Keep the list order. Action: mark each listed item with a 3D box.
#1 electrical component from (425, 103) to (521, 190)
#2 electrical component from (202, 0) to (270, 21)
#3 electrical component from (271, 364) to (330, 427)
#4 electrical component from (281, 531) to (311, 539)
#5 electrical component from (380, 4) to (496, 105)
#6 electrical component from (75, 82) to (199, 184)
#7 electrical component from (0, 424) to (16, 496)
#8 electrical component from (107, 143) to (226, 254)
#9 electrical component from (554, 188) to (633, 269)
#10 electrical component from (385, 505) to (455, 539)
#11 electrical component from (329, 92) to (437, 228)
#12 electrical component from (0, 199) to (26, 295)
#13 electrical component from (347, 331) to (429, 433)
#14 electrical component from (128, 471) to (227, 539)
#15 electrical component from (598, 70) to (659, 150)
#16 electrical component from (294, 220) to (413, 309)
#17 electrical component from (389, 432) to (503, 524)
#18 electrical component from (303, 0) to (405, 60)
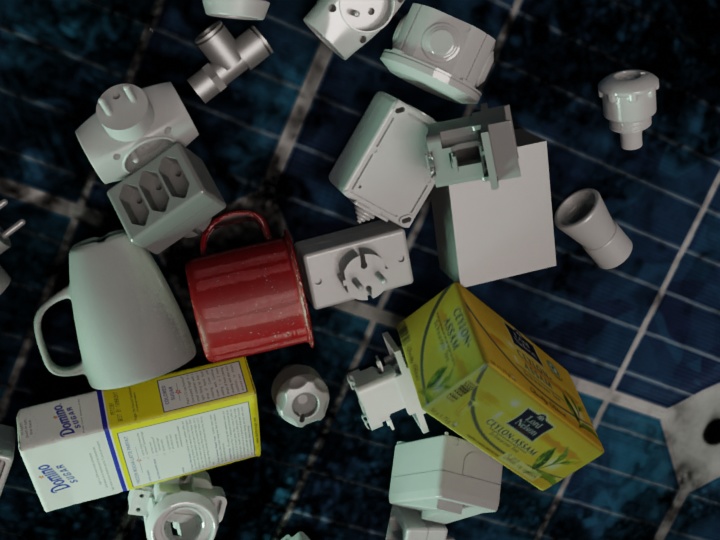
[{"bbox_3d":[0.080,-0.087,0.768,0.064,0.081,0.042,-9,111,10],"label":"electrical component"},{"bbox_3d":[-0.087,-0.207,0.761,0.066,0.048,0.055,2,100,-17],"label":"electrical component"},{"bbox_3d":[-0.050,0.095,0.863,0.043,0.062,0.043,-5,109,-15],"label":"electrical component"},{"bbox_3d":[-0.079,0.285,0.918,0.121,0.063,0.078,-39,114,-1],"label":"electrical component"},{"bbox_3d":[0.060,-0.159,0.801,0.080,0.080,0.051,23,96,-22],"label":"electrical component"},{"bbox_3d":[-0.162,-0.105,0.759,0.077,0.079,0.044,-29,69,-5],"label":"electrical component"},{"bbox_3d":[-0.314,0.146,0.804,0.096,0.061,0.061,18,102,-21],"label":"electrical component"},{"bbox_3d":[-0.134,-0.047,0.794,0.066,0.047,0.077,-33,158,8],"label":"electrical component"},{"bbox_3d":[0.199,-0.032,0.905,0.044,0.044,0.065,-45,118,2],"label":"electrical component"},{"bbox_3d":[0.064,0.255,0.957,0.076,0.047,0.083,5,107,-18],"label":"electrical component"},{"bbox_3d":[0.021,-0.080,0.825,0.062,0.061,0.096,27,98,-22],"label":"electrical component"},{"bbox_3d":[-0.278,-0.019,0.769,0.079,0.043,0.077,-37,113,-1],"label":"electrical component"},{"bbox_3d":[0.026,0.099,0.897,0.064,0.042,0.081,-22,112,-6],"label":"electrical component"},{"bbox_3d":[-0.146,0.196,0.872,0.078,0.057,0.058,12,104,-19],"label":"electrical component"},{"bbox_3d":[0.220,-0.129,0.876,0.048,0.048,0.062,-17,119,-10],"label":"electrical component"},{"bbox_3d":[0.000,0.000,0.838,0.083,0.075,0.047,-15,111,-11],"label":"electrical component"},{"bbox_3d":[0.068,0.178,0.908,0.062,0.096,0.061,19,67,-25],"label":"electrical component"},{"bbox_3d":[-0.012,-0.208,0.782,0.079,0.044,0.077,42,93,-23],"label":"electrical component"}]
